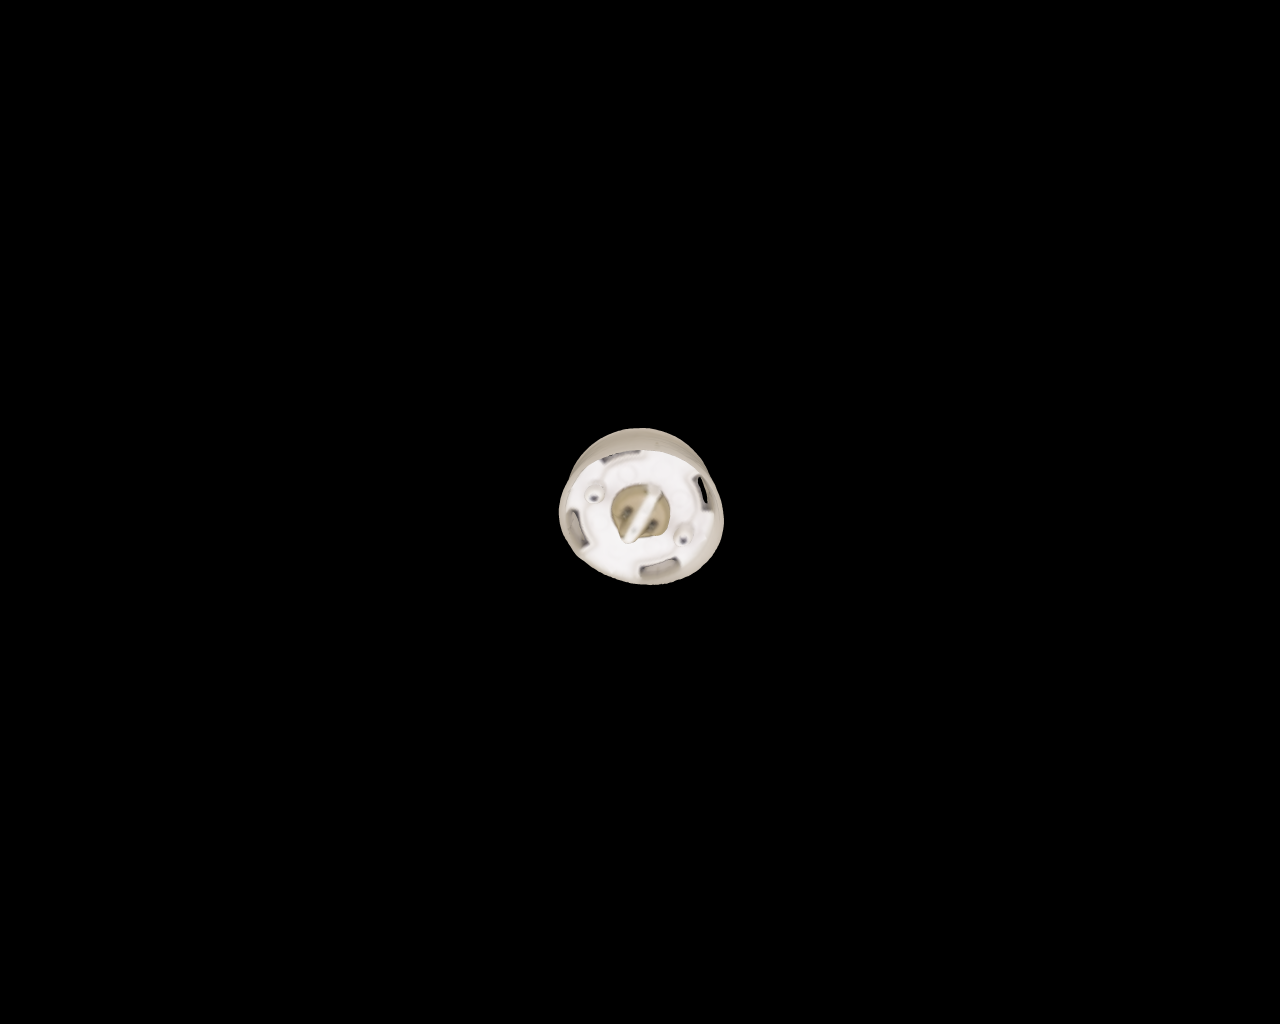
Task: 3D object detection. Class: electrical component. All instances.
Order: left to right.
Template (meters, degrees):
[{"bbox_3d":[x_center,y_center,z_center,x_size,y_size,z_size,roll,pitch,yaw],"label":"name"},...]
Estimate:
[{"bbox_3d":[0.001,-0.003,0.650,0.099,0.099,0.064,0,23,0],"label":"electrical component"}]
